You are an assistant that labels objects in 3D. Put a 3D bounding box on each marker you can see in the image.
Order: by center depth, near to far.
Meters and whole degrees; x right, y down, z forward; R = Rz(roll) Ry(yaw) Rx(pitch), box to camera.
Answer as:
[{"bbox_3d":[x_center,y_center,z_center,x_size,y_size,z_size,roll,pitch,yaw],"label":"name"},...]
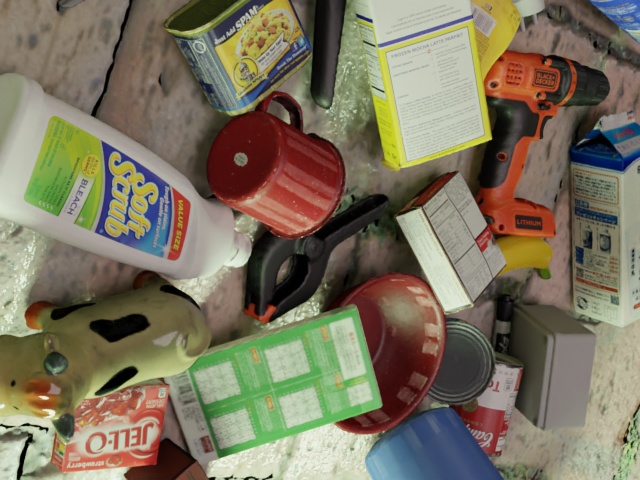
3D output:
[{"bbox_3d":[0.198,0.118,1.173,0.020,0.020,0.121,-6,107,-37],"label":"marker"}]

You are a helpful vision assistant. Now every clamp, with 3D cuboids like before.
[{"bbox_3d":[0.032,-0.238,0.910,0.164,0.036,0.210,-28,114,-10],"label":"clamp"},{"bbox_3d":[-0.006,0.001,0.966,0.120,0.039,0.171,27,90,-33],"label":"clamp"}]

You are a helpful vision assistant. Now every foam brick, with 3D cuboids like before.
[{"bbox_3d":[-0.124,0.224,0.932,0.053,0.051,0.078,-39,124,-24],"label":"foam brick"}]

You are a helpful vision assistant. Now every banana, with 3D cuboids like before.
[{"bbox_3d":[0.185,0.032,1.125,0.197,0.037,0.069,-14,110,-35],"label":"banana"}]

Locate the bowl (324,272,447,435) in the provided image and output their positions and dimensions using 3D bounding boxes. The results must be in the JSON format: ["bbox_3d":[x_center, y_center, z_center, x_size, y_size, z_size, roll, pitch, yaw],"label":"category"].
[{"bbox_3d":[0.045,0.102,1.024,0.161,0.055,0.162,-12,110,-35],"label":"bowl"}]

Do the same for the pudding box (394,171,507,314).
[{"bbox_3d":[0.128,0.001,1.032,0.089,0.039,0.113,-40,103,-48],"label":"pudding box"}]

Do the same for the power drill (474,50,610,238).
[{"bbox_3d":[0.220,-0.099,1.103,0.184,0.057,0.188,3,99,-35],"label":"power drill"}]

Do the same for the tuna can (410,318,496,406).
[{"bbox_3d":[0.134,0.123,1.085,0.086,0.033,0.086,0,94,4],"label":"tuna can"}]

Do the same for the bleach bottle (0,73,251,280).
[{"bbox_3d":[-0.149,-0.035,0.830,0.250,0.068,0.102,23,86,-43],"label":"bleach bottle"}]

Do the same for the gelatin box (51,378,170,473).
[{"bbox_3d":[-0.173,0.152,0.886,0.089,0.030,0.073,5,101,-38],"label":"gelatin box"}]

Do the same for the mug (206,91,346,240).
[{"bbox_3d":[-0.037,-0.067,0.882,0.081,0.093,0.117,25,68,-51],"label":"mug"}]

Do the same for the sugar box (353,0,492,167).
[{"bbox_3d":[0.087,-0.158,0.915,0.093,0.048,0.176,-19,112,-15],"label":"sugar box"}]

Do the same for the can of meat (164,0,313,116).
[{"bbox_3d":[-0.062,-0.163,0.862,0.102,0.058,0.084,-42,126,-21],"label":"can of meat"}]

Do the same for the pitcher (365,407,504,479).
[{"bbox_3d":[0.139,0.296,1.040,0.149,0.243,0.145,-26,155,-12],"label":"pitcher"}]

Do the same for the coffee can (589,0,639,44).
[{"bbox_3d":[0.338,-0.269,1.113,0.140,0.103,0.103,24,88,-40],"label":"coffee can"}]

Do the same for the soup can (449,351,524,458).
[{"bbox_3d":[0.173,0.172,1.137,0.068,0.069,0.102,10,96,-39],"label":"soup can"}]

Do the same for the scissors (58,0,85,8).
[{"bbox_3d":[-0.103,-0.222,0.831,0.096,0.016,0.201,44,76,-24],"label":"scissors"}]

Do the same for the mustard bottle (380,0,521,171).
[{"bbox_3d":[0.108,-0.152,0.995,0.096,0.058,0.191,30,84,-29],"label":"mustard bottle"}]
